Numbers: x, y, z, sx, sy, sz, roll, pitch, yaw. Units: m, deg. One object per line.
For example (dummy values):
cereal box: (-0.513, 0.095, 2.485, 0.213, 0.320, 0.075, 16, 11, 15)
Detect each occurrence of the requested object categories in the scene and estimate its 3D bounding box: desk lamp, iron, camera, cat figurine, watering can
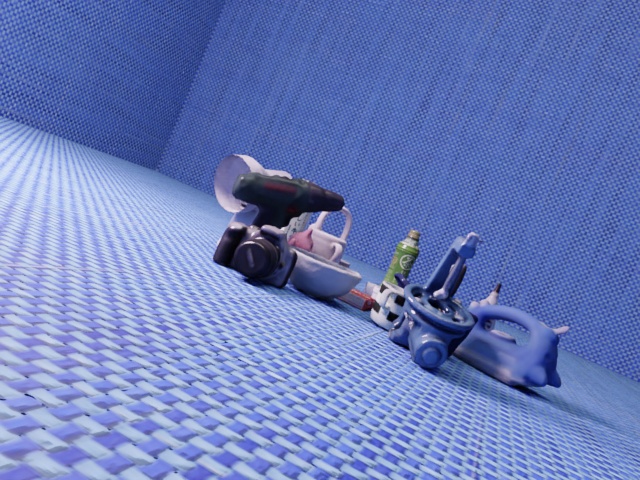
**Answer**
desk lamp: (-0.149, -0.068, 1.259, 0.117, 0.213, 0.204, 24, 3, 34)
iron: (0.349, 0.188, 1.117, 0.257, 0.141, 0.119, 25, 3, 41)
camera: (-0.118, 0.017, 1.022, 0.143, 0.101, 0.137, 23, 2, 7)
cat figurine: (-0.054, 0.022, 1.309, 0.067, 0.118, 0.128, 23, 2, 14)
watering can: (0.011, 0.004, 1.412, 0.172, 0.194, 0.101, 25, 3, 41)

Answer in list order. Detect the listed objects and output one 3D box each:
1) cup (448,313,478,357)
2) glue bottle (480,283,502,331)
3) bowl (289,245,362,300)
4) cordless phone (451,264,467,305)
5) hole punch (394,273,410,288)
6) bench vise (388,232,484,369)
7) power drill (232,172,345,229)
cup: (0.225, 0.163, 1.071, 0.092, 0.095, 0.117, 21, 3, -45)
glue bottle: (0.448, 0.195, 1.538, 0.078, 0.173, 0.037, 21, 3, -31)
bowl: (-0.005, 0.074, 1.143, 0.167, 0.075, 0.167, 23, 2, -1)
cordless phone: (0.363, 0.150, 1.608, 0.094, 0.185, 0.148, 23, 2, 4)
hole punch: (0.244, 0.150, 1.607, 0.101, 0.091, 0.108, 23, 2, -7)
bench vise: (0.182, 0.083, 0.939, 0.122, 0.220, 0.207, 22, 2, -22)
power drill: (-0.082, -0.032, 1.155, 0.230, 0.208, 0.075, 22, 2, -23)
